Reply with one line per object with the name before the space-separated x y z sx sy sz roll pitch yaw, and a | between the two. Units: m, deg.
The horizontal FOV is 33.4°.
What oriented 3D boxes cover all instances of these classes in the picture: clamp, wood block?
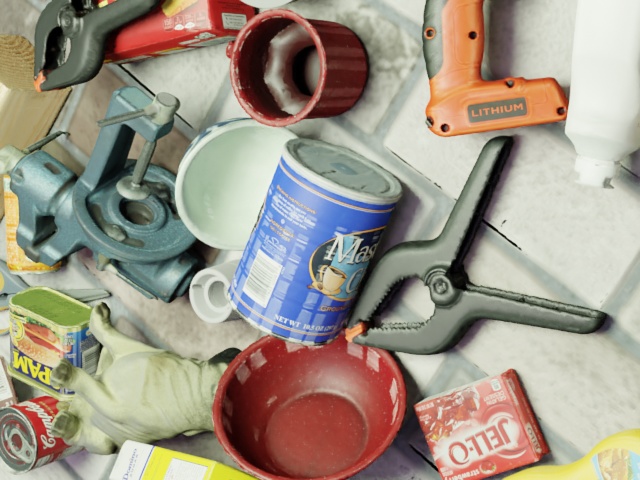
clamp | 0.111 0.041 0.847 0.210 0.036 0.164 -38 76 28
wood block | -0.355 -0.103 1.099 0.091 0.090 0.206 46 118 18
clamp | -0.211 -0.204 0.936 0.172 0.039 0.120 -40 69 34

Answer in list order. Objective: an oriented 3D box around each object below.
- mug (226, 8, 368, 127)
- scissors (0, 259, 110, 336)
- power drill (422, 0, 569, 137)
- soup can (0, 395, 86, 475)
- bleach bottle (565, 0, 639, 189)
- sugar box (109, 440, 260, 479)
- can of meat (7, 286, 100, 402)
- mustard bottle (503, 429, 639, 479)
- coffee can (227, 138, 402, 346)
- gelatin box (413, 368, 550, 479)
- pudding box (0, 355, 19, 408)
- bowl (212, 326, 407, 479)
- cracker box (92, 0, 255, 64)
mug | -0.023 -0.144 0.882 0.117 0.081 0.093 19 107 29
scissors | -0.307 0.045 1.129 0.202 0.016 0.096 -24 89 33
power drill | 0.133 -0.175 0.776 0.184 0.057 0.187 -8 96 13
soup can | -0.273 0.190 1.077 0.069 0.102 0.068 5 99 32
bleach bottle | 0.206 -0.159 0.717 0.068 0.102 0.251 16 104 32
sugar box | -0.101 0.212 0.912 0.177 0.093 0.048 -1 62 57
can of meat | -0.269 0.103 1.080 0.102 0.057 0.084 20 118 28
mustard bottle | 0.225 0.192 0.781 0.192 0.058 0.096 -32 73 32
coffee can | -0.006 0.001 0.878 0.103 0.102 0.140 33 113 25
gelatin box | 0.128 0.152 0.855 0.089 0.030 0.073 -26 83 33
pudding box | -0.340 0.183 1.135 0.090 0.039 0.113 -33 74 67
bowl | -0.006 0.148 0.894 0.162 0.162 0.055 24 145 28
cracker box | -0.150 -0.275 0.951 0.164 0.071 0.214 -4 94 35
